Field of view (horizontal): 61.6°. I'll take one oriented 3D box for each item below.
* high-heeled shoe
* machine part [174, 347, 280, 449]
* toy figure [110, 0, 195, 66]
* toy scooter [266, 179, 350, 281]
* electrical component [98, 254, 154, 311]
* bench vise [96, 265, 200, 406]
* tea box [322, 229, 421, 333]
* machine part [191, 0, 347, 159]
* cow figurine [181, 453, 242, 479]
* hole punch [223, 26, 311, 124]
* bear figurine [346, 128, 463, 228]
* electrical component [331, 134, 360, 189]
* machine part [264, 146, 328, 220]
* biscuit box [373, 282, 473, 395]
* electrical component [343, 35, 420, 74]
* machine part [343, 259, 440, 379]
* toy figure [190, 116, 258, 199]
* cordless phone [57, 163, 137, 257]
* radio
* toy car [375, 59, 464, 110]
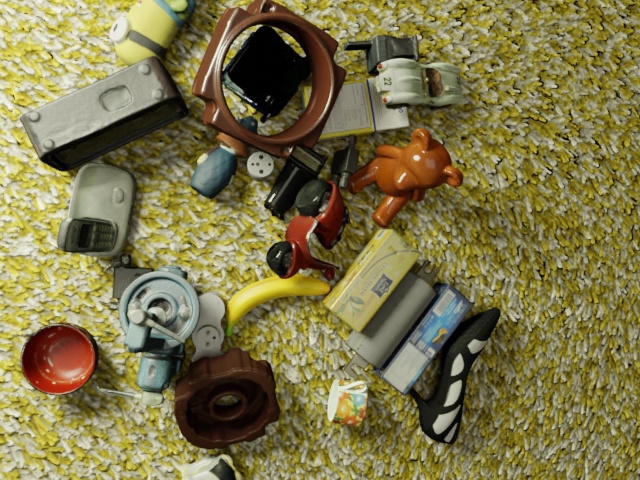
[{"bbox_3d":[0.265,0.246,0.959,0.249,0.086,0.145,-42,100,-1],"label":"high-heeled shoe"},{"bbox_3d":[-0.151,0.260,0.875,0.179,0.056,0.179,-6,118,-12],"label":"machine part"},{"bbox_3d":[-0.258,-0.354,0.860,0.089,0.082,0.180,41,82,-6],"label":"toy figure"},{"bbox_3d":[-0.002,-0.003,0.905,0.135,0.075,0.184,37,76,-35],"label":"toy scooter"},{"bbox_3d":[-0.314,0.074,0.878,0.078,0.045,0.102,10,90,-8],"label":"electrical component"},{"bbox_3d":[-0.250,0.140,0.797,0.129,0.240,0.223,19,79,-2],"label":"bench vise"},{"bbox_3d":[0.085,0.066,0.915,0.068,0.098,0.169,38,87,-6],"label":"tea box"},{"bbox_3d":[-0.075,-0.238,0.812,0.201,0.087,0.201,22,95,-26],"label":"machine part"},{"bbox_3d":[-0.168,0.447,0.902,0.098,0.068,0.167,-18,95,-14],"label":"cow figurine"},{"bbox_3d":[-0.095,-0.277,0.894,0.115,0.092,0.142,39,83,-30],"label":"hole punch"},{"bbox_3d":[0.134,-0.097,0.870,0.132,0.196,0.120,-42,100,-5],"label":"bear figurine"},{"bbox_3d":[0.041,-0.132,0.917,0.021,0.063,0.094,12,87,-25],"label":"electrical component"},{"bbox_3d":[-0.049,-0.102,0.922,0.084,0.039,0.139,31,85,-17],"label":"machine part"},{"bbox_3d":[0.181,0.170,0.950,0.059,0.063,0.202,39,85,-8],"label":"biscuit box"},{"bbox_3d":[0.103,-0.318,0.921,0.119,0.075,0.047,-7,92,-13],"label":"electrical component"},{"bbox_3d":[0.122,0.135,0.933,0.079,0.079,0.243,39,86,-8],"label":"machine part"},{"bbox_3d":[-0.157,-0.142,0.892,0.058,0.064,0.154,28,80,29],"label":"toy figure"},{"bbox_3d":[-0.346,-0.047,0.801,0.089,0.184,0.146,11,90,-5],"label":"cordless phone"},{"bbox_3d":[-0.325,-0.190,0.827,0.230,0.131,0.073,-28,94,-8],"label":"radio"},{"bbox_3d":[0.171,-0.262,0.909,0.202,0.056,0.073,-11,93,-39],"label":"toy car"}]
